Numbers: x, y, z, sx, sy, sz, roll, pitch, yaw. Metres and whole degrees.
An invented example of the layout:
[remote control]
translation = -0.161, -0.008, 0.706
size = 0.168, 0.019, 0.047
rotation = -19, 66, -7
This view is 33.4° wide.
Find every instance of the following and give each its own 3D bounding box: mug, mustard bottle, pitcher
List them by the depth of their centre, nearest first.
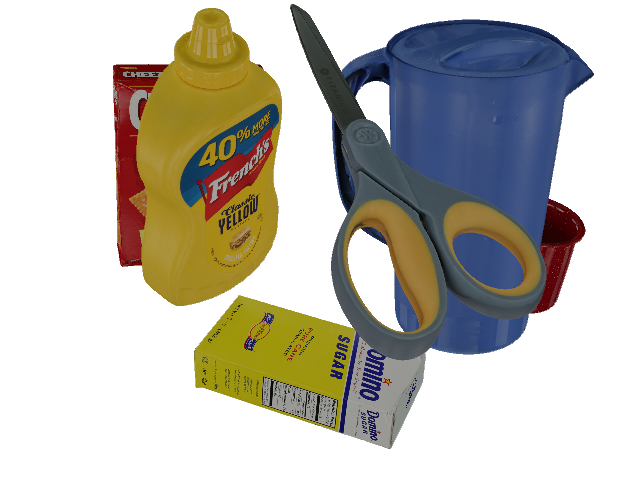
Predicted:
[mustard bottle]
translation = -0.064, -0.052, 0.629
size = 0.058, 0.192, 0.096
rotation = 37, 54, 27
[pitcher]
translation = 0.103, -0.039, 0.817
size = 0.149, 0.243, 0.144
rotation = 24, 36, 38
[mug]
translation = 0.182, 0.007, 0.993
size = 0.093, 0.081, 0.117
rotation = -10, 36, -28

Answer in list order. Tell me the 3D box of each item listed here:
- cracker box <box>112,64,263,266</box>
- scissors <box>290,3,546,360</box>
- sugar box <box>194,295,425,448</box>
[cracker box]
translation = -0.143, -0.082, 1.174
size = 0.164, 0.214, 0.072
rotation = -3, 25, -14
[scissors]
translation = 0.039, -0.035, 0.464
size = 0.096, 0.202, 0.016
rotation = 3, -40, -9
[sugar box]
translation = -0.008, 0.106, 0.894
size = 0.176, 0.048, 0.093
rotation = 13, 34, 17
